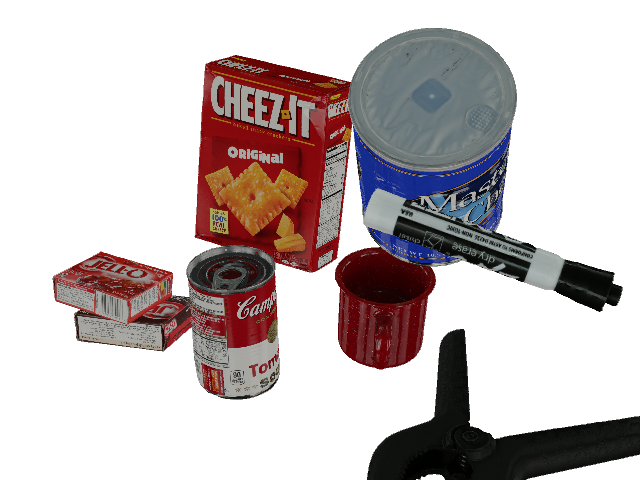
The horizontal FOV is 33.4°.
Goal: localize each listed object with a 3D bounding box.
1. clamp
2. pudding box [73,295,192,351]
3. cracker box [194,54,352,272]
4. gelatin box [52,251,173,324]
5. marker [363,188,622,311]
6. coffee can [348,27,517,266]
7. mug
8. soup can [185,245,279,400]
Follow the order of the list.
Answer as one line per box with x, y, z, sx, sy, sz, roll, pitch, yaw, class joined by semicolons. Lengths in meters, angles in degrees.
0.091;0.133;0.693;0.209;0.036;0.165;-26;39;-33;clamp
-0.211;0.090;1.226;0.114;0.039;0.090;3;16;17;pudding box
-0.056;-0.087;1.212;0.164;0.214;0.072;17;26;25;cracker box
-0.197;0.043;1.017;0.089;0.030;0.073;15;25;24;gelatin box
0.079;0.005;0.491;0.121;0.020;0.020;20;4;11;marker
0.074;-0.058;0.712;0.103;0.103;0.140;0;-26;6;coffee can
0.058;0.072;0.993;0.093;0.081;0.117;2;34;-1;mug
-0.067;0.065;0.833;0.068;0.102;0.068;-1;29;0;soup can
